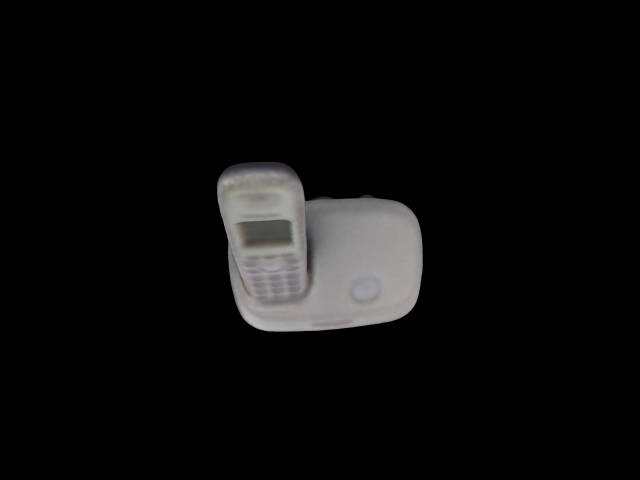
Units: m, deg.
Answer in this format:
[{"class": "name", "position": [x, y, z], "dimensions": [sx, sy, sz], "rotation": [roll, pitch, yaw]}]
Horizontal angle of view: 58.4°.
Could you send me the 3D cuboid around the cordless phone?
[{"class": "cordless phone", "position": [0.004, 0.001, 0.400], "dimensions": [0.147, 0.185, 0.094], "rotation": [-7, 70, -2]}]
